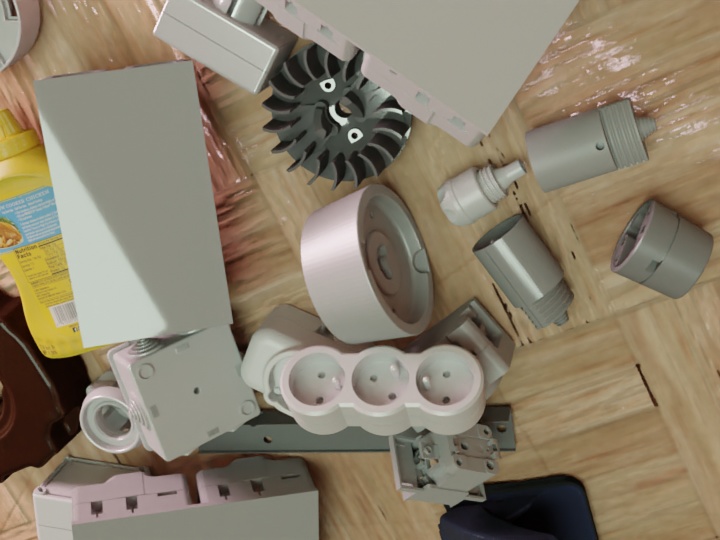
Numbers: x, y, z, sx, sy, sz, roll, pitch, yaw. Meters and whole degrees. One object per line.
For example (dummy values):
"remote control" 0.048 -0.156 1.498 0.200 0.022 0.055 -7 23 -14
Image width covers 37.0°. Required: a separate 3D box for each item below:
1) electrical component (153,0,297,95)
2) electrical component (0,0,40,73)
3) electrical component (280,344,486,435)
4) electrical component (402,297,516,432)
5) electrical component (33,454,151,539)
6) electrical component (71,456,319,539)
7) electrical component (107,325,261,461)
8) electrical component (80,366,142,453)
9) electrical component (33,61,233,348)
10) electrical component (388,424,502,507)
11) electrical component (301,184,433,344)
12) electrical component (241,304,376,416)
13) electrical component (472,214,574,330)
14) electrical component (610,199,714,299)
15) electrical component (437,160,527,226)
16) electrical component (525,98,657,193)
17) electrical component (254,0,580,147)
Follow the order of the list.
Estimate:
"electrical component" -0.083 -0.175 0.730 0.083 0.047 0.075 31 116 1
"electrical component" -0.283 -0.184 0.768 0.099 0.064 0.099 5 113 12
"electrical component" 0.019 0.091 0.752 0.138 0.052 0.073 -1 151 9
"electrical component" 0.066 0.073 0.791 0.089 0.050 0.055 -38 98 25
"electrical component" -0.232 0.203 0.915 0.096 0.061 0.061 6 113 12
"electrical component" -0.130 0.217 0.860 0.186 0.060 0.105 -5 113 -13
"electrical component" -0.133 0.087 0.824 0.100 0.048 0.099 -26 109 -23
"electrical component" -0.190 0.111 0.869 0.078 0.057 0.058 1 112 14
"electrical component" -0.158 -0.050 0.765 0.105 0.060 0.186 -9 104 -8
"electrical component" 0.065 0.140 0.785 0.081 0.042 0.064 15 142 -33
"electrical component" 0.000 0.000 0.750 0.060 0.108 0.108 -17 107 26
"electrical component" -0.038 0.074 0.813 0.095 0.059 0.053 24 115 4
"electrical component" 0.120 0.006 0.754 0.043 0.043 0.081 -34 100 24
"electrical component" 0.203 -0.013 0.720 0.047 0.055 0.055 27 116 -2
"electrical component" 0.086 -0.057 0.742 0.061 0.035 0.035 -29 102 21
"electrical component" 0.155 -0.083 0.708 0.081 0.043 0.043 -17 107 20
"electrical component" 0.026 -0.173 0.669 0.186 0.060 0.105 35 83 -1
